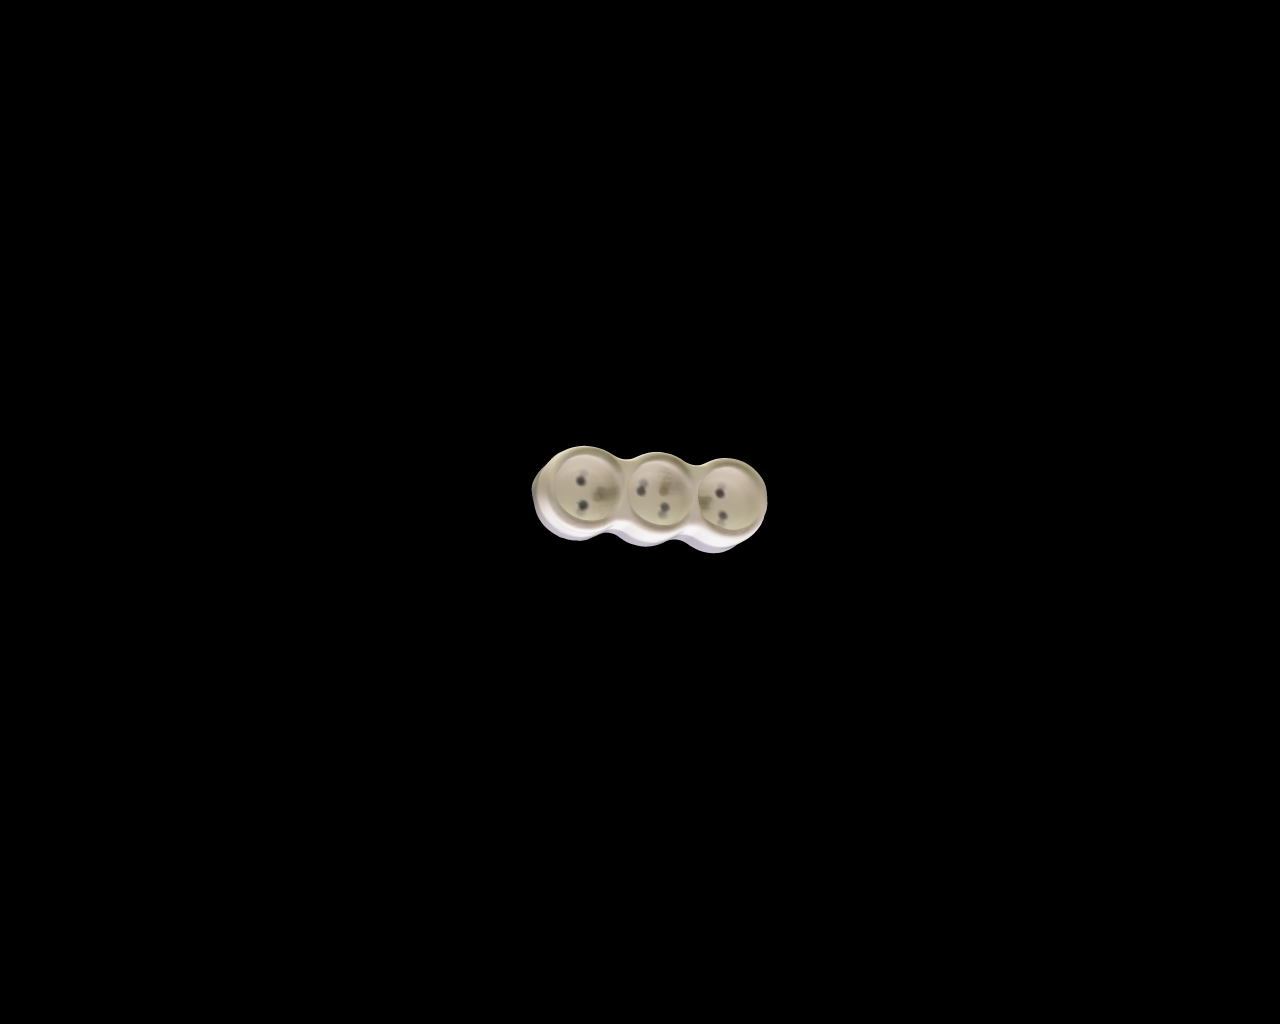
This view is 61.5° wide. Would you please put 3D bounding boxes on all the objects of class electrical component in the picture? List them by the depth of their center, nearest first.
[{"bbox_3d":[0.001,-0.003,0.650,0.138,0.052,0.073,5,-15,-18],"label":"electrical component"}]
